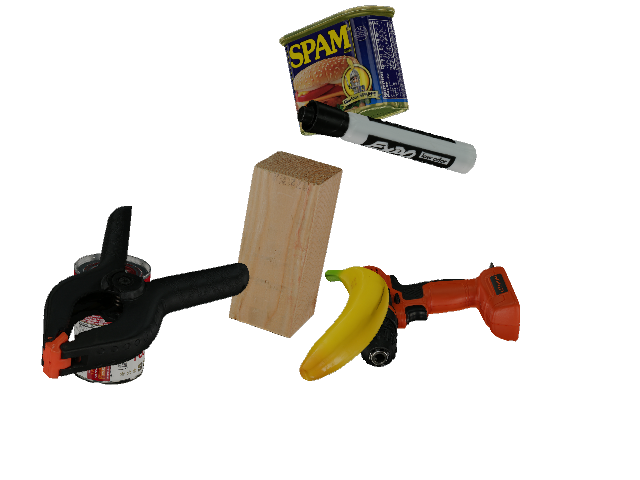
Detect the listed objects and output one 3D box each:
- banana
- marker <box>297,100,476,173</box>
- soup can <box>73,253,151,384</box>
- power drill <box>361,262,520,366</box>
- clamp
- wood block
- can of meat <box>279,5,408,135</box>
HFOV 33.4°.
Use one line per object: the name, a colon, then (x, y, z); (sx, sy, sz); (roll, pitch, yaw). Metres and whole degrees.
banana: (0.028, 0.069, 0.980); (0.070, 0.037, 0.197); (-25, 17, 18)
marker: (0.040, -0.061, 0.633); (0.120, 0.020, 0.020); (12, -6, -30)
soup can: (-0.190, 0.071, 0.964); (0.068, 0.102, 0.068); (6, 19, -2)
power drill: (0.127, 0.082, 1.213); (0.187, 0.057, 0.184); (-1, 28, -1)
clamp: (-0.145, 0.033, 0.759); (0.120, 0.039, 0.171); (27, 36, 25)
wood block: (-0.045, 0.003, 1.350); (0.090, 0.206, 0.090); (17, 22, 14)
can of meat: (0.020, -0.138, 0.886); (0.102, 0.084, 0.057); (-12, -3, 43)
